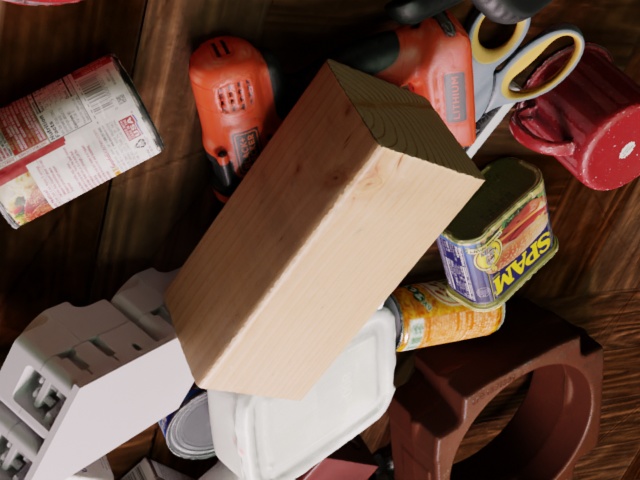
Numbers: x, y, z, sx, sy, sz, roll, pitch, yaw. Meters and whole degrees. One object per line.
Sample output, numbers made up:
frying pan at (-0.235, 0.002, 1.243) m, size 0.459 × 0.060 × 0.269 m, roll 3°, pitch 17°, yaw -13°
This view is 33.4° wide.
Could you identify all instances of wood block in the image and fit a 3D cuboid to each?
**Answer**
wood block at (-0.005, 0.000, 0.686) m, size 0.090 × 0.090 × 0.206 m, roll 14°, pitch 124°, yaw -38°

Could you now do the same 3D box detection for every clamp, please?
clamp at (0.101, -0.175, 0.683) m, size 0.171 × 0.039 × 0.120 m, roll 18°, pitch 87°, yaw -41°

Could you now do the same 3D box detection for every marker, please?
marker at (0.114, -0.072, 0.828) m, size 0.020 × 0.020 × 0.121 m, roll 19°, pitch 116°, yaw -41°

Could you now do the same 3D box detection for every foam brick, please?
foam brick at (0.003, 0.203, 0.984) m, size 0.078 × 0.053 × 0.051 m, roll 19°, pitch 116°, yaw -43°

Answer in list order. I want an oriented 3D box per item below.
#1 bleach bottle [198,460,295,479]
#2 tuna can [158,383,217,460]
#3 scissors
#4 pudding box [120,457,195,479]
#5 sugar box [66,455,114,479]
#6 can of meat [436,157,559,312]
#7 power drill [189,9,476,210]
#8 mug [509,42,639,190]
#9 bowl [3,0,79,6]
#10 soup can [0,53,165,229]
bleach bottle at (-0.098, 0.262, 0.900) m, size 0.250 × 0.068 × 0.102 m, roll -44°, pitch 128°, yaw -22°
tuna can at (-0.092, 0.140, 0.882) m, size 0.086 × 0.034 × 0.086 m, roll -17°, pitch 135°, yaw -18°
scissors at (0.098, -0.106, 0.788) m, size 0.202 × 0.016 × 0.096 m, roll -33°, pitch 120°, yaw 16°
pudding box at (-0.159, 0.250, 0.938) m, size 0.113 × 0.039 × 0.090 m, roll -41°, pitch 138°, yaw 9°
sugar box at (-0.254, 0.191, 0.820) m, size 0.176 × 0.048 × 0.093 m, roll 24°, pitch 113°, yaw -42°
can of meat at (0.142, -0.006, 0.867) m, size 0.102 × 0.058 × 0.084 m, roll -40°, pitch 137°, yaw -18°
power drill at (0.012, -0.074, 0.730) m, size 0.187 × 0.057 × 0.184 m, roll -20°, pitch 136°, yaw -10°
mug at (0.202, -0.090, 0.820) m, size 0.117 × 0.081 × 0.093 m, roll -11°, pitch 133°, yaw -24°
bowl at (-0.133, -0.183, 0.550) m, size 0.162 × 0.055 × 0.162 m, roll -17°, pitch 134°, yaw -18°
soup can at (-0.153, -0.060, 0.639) m, size 0.102 × 0.068 × 0.068 m, roll -29°, pitch 137°, yaw -7°
